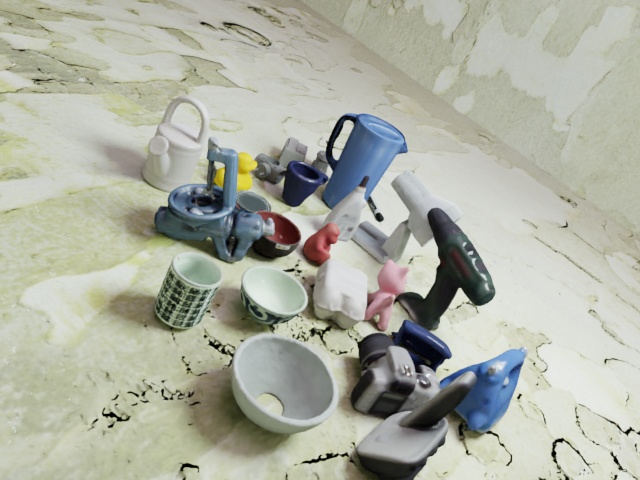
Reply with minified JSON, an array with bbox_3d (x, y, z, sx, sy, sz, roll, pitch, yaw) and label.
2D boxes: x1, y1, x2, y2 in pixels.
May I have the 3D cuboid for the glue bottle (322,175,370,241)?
[{"bbox_3d":[0.071,-0.076,1.314,0.078,0.173,0.037,12,34,-29],"label":"glue bottle"}]

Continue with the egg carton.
[{"bbox_3d":[0.039,0.101,1.117,0.107,0.069,0.150,24,30,-10],"label":"egg carton"}]

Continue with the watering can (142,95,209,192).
[{"bbox_3d":[-0.287,-0.198,1.164,0.101,0.194,0.172,20,30,-16],"label":"watering can"}]

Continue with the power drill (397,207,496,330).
[{"bbox_3d":[0.256,0.075,1.209,0.076,0.208,0.229,0,41,-41],"label":"power drill"}]

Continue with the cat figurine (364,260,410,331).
[{"bbox_3d":[0.140,0.101,1.159,0.067,0.117,0.128,28,29,-3],"label":"cat figurine"}]

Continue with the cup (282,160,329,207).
[{"bbox_3d":[-0.041,-0.128,1.377,0.118,0.095,0.091,3,39,-39],"label":"cup"}]

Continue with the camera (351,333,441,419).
[{"bbox_3d":[0.127,0.222,0.975,0.143,0.100,0.136,17,32,-22],"label":"camera"}]

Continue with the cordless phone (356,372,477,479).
[{"bbox_3d":[0.148,0.267,0.839,0.094,0.185,0.148,40,31,18],"label":"cordless phone"}]

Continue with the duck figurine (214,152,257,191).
[{"bbox_3d":[-0.188,-0.161,1.306,0.105,0.086,0.077,-7,45,-47],"label":"duck figurine"}]

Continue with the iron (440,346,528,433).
[{"bbox_3d":[0.330,0.251,1.070,0.118,0.141,0.259,45,33,25],"label":"iron"}]

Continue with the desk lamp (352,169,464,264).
[{"bbox_3d":[0.200,-0.043,1.337,0.203,0.213,0.118,39,31,17],"label":"desk lamp"}]

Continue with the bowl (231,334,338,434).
[{"bbox_3d":[-0.061,0.221,0.837,0.168,0.074,0.167,22,30,-13],"label":"bowl"}]

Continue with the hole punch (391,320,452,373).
[{"bbox_3d":[0.193,0.195,1.086,0.108,0.091,0.101,33,29,5],"label":"hole punch"}]

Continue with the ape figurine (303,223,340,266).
[{"bbox_3d":[0.011,0.004,1.220,0.076,0.092,0.078,35,30,10],"label":"ape figurine"}]

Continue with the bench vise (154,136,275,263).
[{"bbox_3d":[-0.176,-0.078,1.052,0.208,0.219,0.121,9,35,-32],"label":"bench vise"}]
